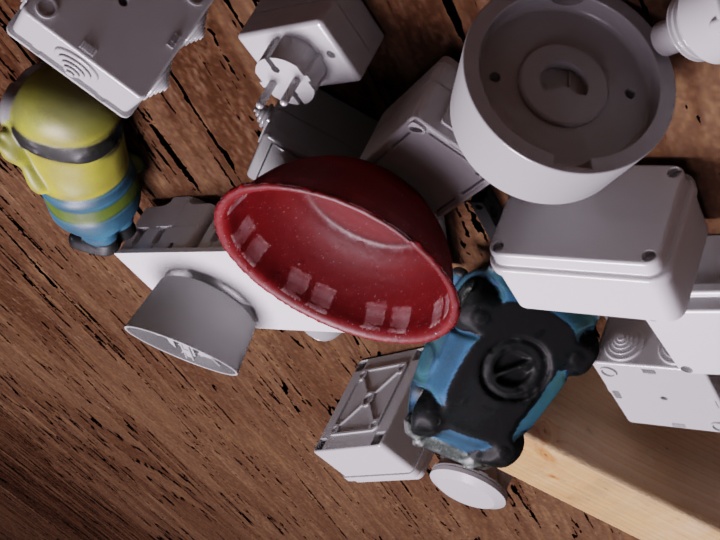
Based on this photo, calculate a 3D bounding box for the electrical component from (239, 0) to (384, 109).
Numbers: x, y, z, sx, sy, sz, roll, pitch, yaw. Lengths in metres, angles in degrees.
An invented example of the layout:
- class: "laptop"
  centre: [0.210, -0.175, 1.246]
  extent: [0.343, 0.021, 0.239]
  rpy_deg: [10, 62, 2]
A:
- class: "electrical component"
  centre: [-0.036, -0.122, 0.624]
  extent: [0.066, 0.076, 0.047]
  rpy_deg: [1, 143, 39]

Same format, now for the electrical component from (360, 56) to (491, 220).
- class: "electrical component"
  centre: [0.051, -0.081, 0.639]
  extent: [0.062, 0.061, 0.096]
  rpy_deg: [33, 152, -13]

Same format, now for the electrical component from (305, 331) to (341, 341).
- class: "electrical component"
  centre: [-0.031, 0.041, 0.936]
  extent: [0.043, 0.043, 0.062]
  rpy_deg: [20, 153, 10]

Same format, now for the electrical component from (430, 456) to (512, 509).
- class: "electrical component"
  centre: [0.115, 0.202, 1.081]
  extent: [0.080, 0.051, 0.080]
  rpy_deg: [20, 152, 11]

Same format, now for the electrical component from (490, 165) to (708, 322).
- class: "electrical component"
  centre: [0.144, -0.019, 0.651]
  extent: [0.113, 0.078, 0.057]
  rpy_deg: [5, 148, 35]

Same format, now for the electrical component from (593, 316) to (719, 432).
- class: "electrical component"
  centre: [0.224, 0.073, 0.772]
  extent: [0.100, 0.048, 0.099]
  rpy_deg: [1, 143, 39]

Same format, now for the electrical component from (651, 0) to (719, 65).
- class: "electrical component"
  centre: [0.165, -0.117, 0.504]
  extent: [0.048, 0.048, 0.062]
  rpy_deg: [37, 157, -21]

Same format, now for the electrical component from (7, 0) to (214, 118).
- class: "electrical component"
  centre: [-0.146, -0.154, 0.641]
  extent: [0.100, 0.099, 0.048]
  rpy_deg: [36, 163, -19]

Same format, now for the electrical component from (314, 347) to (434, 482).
- class: "electrical component"
  centre: [0.026, 0.132, 0.974]
  extent: [0.056, 0.108, 0.109]
  rpy_deg: [41, 149, -21]

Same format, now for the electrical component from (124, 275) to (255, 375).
- class: "electrical component"
  centre: [-0.138, 0.051, 0.886]
  extent: [0.099, 0.064, 0.099]
  rpy_deg: [20, 152, 11]

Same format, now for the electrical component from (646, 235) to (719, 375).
- class: "electrical component"
  centre: [0.242, 0.023, 0.663]
  extent: [0.113, 0.057, 0.078]
  rpy_deg: [-2, 141, 42]

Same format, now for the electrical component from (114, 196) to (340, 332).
- class: "electrical component"
  centre: [-0.098, -0.006, 0.892]
  extent: [0.186, 0.060, 0.105]
  rpy_deg: [0, 143, 40]

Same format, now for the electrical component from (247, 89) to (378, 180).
- class: "electrical component"
  centre: [-0.032, -0.077, 0.715]
  extent: [0.096, 0.061, 0.061]
  rpy_deg: [28, 152, -5]

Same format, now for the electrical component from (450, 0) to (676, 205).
- class: "electrical component"
  centre: [0.098, -0.085, 0.550]
  extent: [0.108, 0.108, 0.060]
  rpy_deg: [26, 158, 1]
